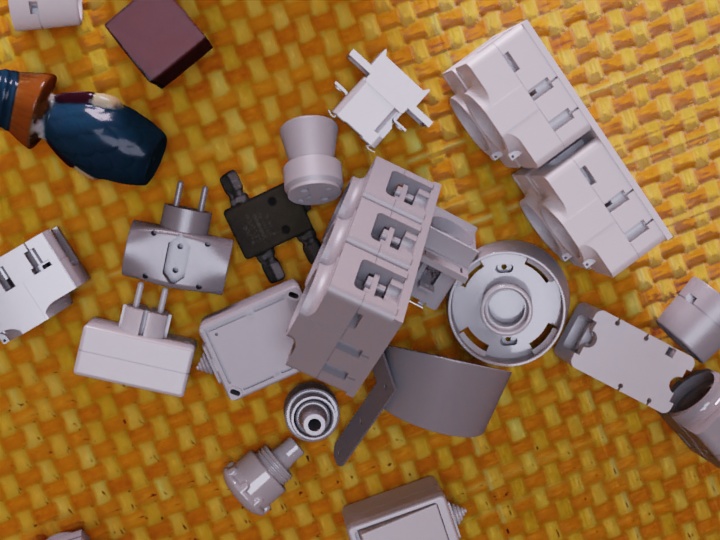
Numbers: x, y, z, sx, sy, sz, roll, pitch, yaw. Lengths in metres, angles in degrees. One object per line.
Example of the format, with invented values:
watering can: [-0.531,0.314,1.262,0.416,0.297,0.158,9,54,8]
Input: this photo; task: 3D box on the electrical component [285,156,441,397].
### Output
electrical component: [0.000,0.000,0.768,0.062,0.150,0.089,25,133,-6]

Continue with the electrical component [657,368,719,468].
electrical component: [0.278,0.116,0.849,0.050,0.089,0.055,-43,98,-1]

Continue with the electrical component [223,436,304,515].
electrical component: [-0.072,0.157,0.841,0.062,0.048,0.048,-40,98,-7]

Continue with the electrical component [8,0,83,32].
electrical component: [-0.229,-0.203,0.782,0.047,0.055,0.055,-4,96,-9]

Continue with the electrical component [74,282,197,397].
electrical component: [-0.165,0.048,0.818,0.083,0.047,0.075,13,94,-7]

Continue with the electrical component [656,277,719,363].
electrical component: [0.271,0.041,0.859,0.055,0.055,0.047,42,94,-8]

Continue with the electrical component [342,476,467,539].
electrical component: [0.041,0.208,0.849,0.096,0.061,0.061,-19,97,-3]

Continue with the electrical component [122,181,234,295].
electrical component: [-0.134,-0.027,0.815,0.077,0.043,0.079,12,95,-7]

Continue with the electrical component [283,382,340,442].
electrical component: [-0.037,0.112,0.830,0.043,0.062,0.043,-1,96,-6]

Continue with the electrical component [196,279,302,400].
electrical component: [-0.080,0.054,0.820,0.096,0.061,0.061,-24,98,-3]

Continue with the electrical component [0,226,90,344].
electrical component: [-0.253,0.015,0.804,0.089,0.050,0.055,-31,98,-1]

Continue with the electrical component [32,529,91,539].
electrical component: [-0.225,0.239,0.817,0.051,0.080,0.080,-17,97,-9]

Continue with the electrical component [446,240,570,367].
electrical component: [0.117,0.027,0.848,0.099,0.064,0.099,1,97,8]

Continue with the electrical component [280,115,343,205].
electrical component: [-0.036,-0.082,0.809,0.045,0.045,0.055,-4,70,-5]

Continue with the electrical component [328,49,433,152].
electrical component: [0.013,-0.128,0.821,0.081,0.042,0.063,41,94,-8]

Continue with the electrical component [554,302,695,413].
electrical component: [0.207,0.068,0.853,0.089,0.055,0.050,27,93,-8]

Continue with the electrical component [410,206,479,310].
electrical component: [0.057,-0.008,0.824,0.042,0.081,0.063,28,115,-8]

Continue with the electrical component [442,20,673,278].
electrical component: [0.140,-0.086,0.805,0.060,0.105,0.186,-36,98,-1]

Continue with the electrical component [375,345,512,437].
electrical component: [0.061,0.085,0.820,0.099,0.099,0.064,16,100,-7]
